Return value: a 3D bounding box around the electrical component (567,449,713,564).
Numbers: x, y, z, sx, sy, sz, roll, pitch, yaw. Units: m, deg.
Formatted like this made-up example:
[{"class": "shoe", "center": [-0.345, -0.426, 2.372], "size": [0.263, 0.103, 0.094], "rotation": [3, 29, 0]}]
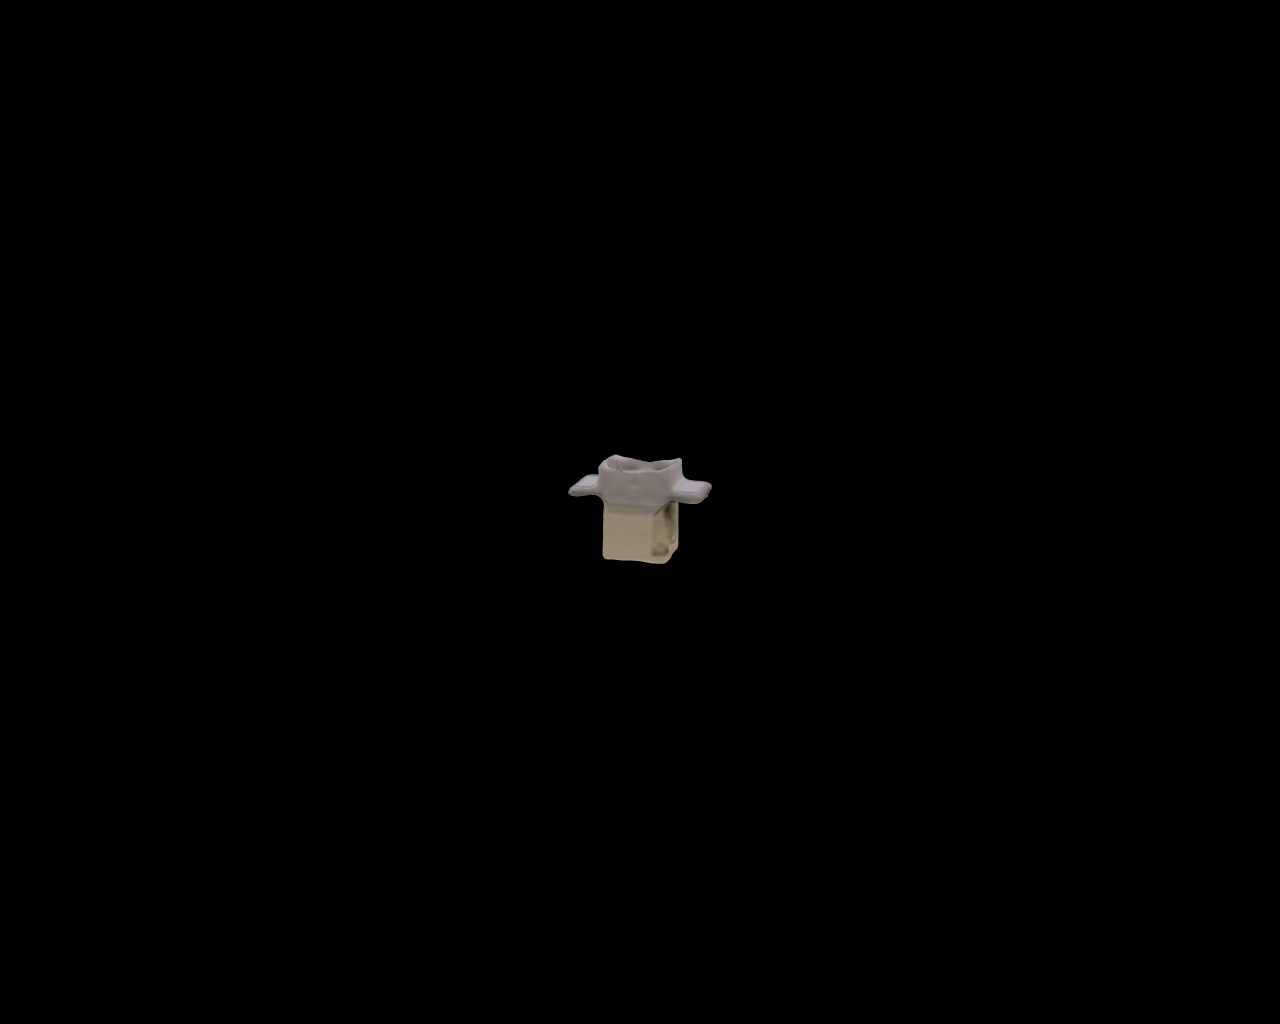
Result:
[{"class": "electrical component", "center": [0.001, -0.003, 0.650], "size": [0.081, 0.063, 0.042], "rotation": [4, 16, 14]}]
